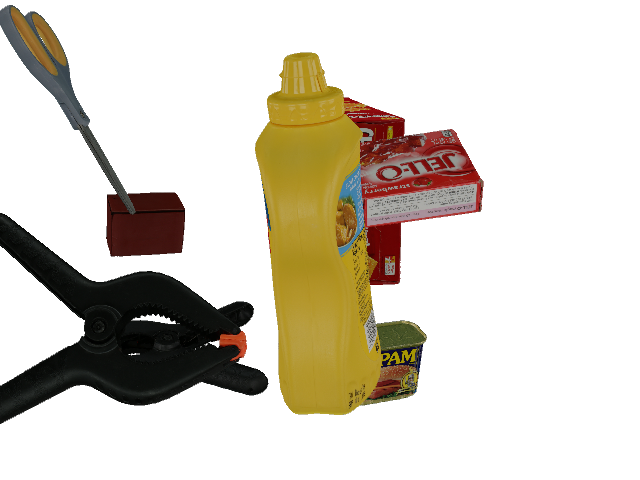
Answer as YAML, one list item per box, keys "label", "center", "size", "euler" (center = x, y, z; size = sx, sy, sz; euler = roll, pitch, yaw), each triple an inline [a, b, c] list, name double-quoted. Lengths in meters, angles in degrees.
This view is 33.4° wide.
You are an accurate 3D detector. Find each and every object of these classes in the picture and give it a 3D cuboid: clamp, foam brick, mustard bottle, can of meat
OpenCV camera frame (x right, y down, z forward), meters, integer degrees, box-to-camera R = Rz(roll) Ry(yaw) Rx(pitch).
- label: "clamp"
  center: [-0.132, 0.094, 0.968]
  size: [0.171, 0.039, 0.120]
  euler: [4, 27, -3]
- label: "foam brick"
  center: [-0.187, -0.018, 1.137]
  size: [0.078, 0.051, 0.053]
  euler: [-3, 24, -16]
- label: "mustard bottle"
  center: [-0.001, -0.007, 0.590]
  size: [0.058, 0.192, 0.096]
  euler: [-1, 20, 12]
- label: "can of meat"
  center: [0.077, 0.154, 1.342]
  size: [0.102, 0.084, 0.057]
  euler: [-6, 27, -22]
- label: "clamp"
  center: [-0.157, 0.055, 0.747]
  size: [0.210, 0.164, 0.036]
  euler: [-2, -19, -3]

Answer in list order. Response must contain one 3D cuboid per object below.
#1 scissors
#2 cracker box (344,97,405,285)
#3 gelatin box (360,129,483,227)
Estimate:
- label: "scissors"
  center: [-0.215, -0.121, 0.939]
  size: [0.016, 0.201, 0.096]
  euler: [-27, 26, 10]
- label: "cracker box"
  center: [0.025, -0.059, 1.117]
  size: [0.072, 0.164, 0.214]
  euler: [-3, 14, -12]
- label: "gelatin box"
  center: [0.066, -0.047, 0.778]
  size: [0.089, 0.030, 0.073]
  euler: [-9, 37, -6]
